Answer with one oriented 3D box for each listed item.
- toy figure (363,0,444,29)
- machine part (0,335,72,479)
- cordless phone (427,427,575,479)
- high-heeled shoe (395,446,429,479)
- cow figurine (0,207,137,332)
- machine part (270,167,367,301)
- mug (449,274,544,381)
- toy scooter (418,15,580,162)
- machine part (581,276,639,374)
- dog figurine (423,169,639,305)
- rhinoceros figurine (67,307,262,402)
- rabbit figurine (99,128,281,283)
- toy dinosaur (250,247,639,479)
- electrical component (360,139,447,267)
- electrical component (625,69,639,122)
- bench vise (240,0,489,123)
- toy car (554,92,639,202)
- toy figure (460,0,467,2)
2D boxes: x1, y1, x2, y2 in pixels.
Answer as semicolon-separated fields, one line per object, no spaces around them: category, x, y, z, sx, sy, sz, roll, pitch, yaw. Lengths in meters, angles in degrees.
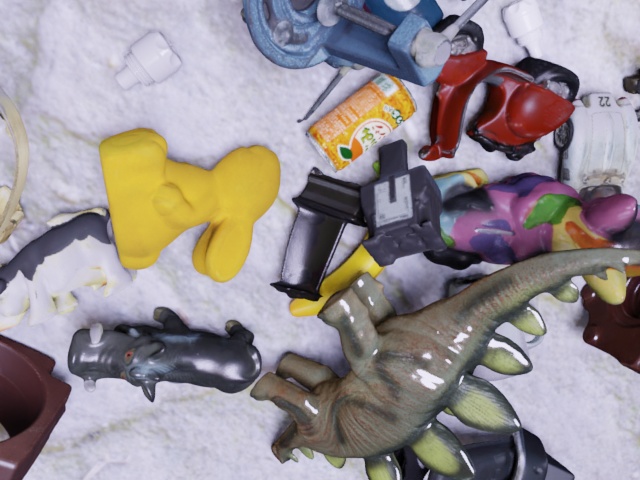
toy figure;0.051;-0.253;0.523;0.154;0.058;0.064;36;58;-11
machine part;-0.358;0.161;0.496;0.201;0.201;0.087;29;101;-12
cordless phone;0.186;0.295;0.613;0.184;0.089;0.146;9;102;-32
high-heeled shoe;0.074;0.263;0.629;0.145;0.086;0.248;-22;106;3
cow figurine;-0.280;0.033;0.544;0.167;0.068;0.098;-21;99;-4
machine part;-0.001;-0.002;0.567;0.084;0.039;0.138;23;89;11
mug;0.195;0.092;0.604;0.110;0.081;0.107;-15;94;1
toy scooter;0.168;-0.130;0.546;0.184;0.075;0.135;16;106;-21
machine part;0.359;0.061;0.570;0.056;0.179;0.179;25;99;-9
dog figurine;0.200;-0.009;0.510;0.192;0.219;0.108;2;99;-8
rhinoceros figurine;-0.157;0.124;0.557;0.190;0.112;0.073;11;104;-17
rabbit figurine;-0.116;-0.039;0.525;0.173;0.122;0.162;-15;97;-22
toy dinosaur;0.081;0.124;0.511;0.198;0.105;0.471;44;126;7
electrical component;0.079;-0.039;0.532;0.075;0.119;0.047;-20;138;22
electrical component;0.381;-0.168;0.581;0.102;0.045;0.078;-8;102;-4
bench vise;0.016;-0.176;0.438;0.129;0.241;0.223;-51;145;-1
toy car;0.302;-0.059;0.592;0.073;0.056;0.201;-3;104;-5
toy figure;0.199;-0.297;0.516;0.180;0.082;0.089;-41;123;-4
